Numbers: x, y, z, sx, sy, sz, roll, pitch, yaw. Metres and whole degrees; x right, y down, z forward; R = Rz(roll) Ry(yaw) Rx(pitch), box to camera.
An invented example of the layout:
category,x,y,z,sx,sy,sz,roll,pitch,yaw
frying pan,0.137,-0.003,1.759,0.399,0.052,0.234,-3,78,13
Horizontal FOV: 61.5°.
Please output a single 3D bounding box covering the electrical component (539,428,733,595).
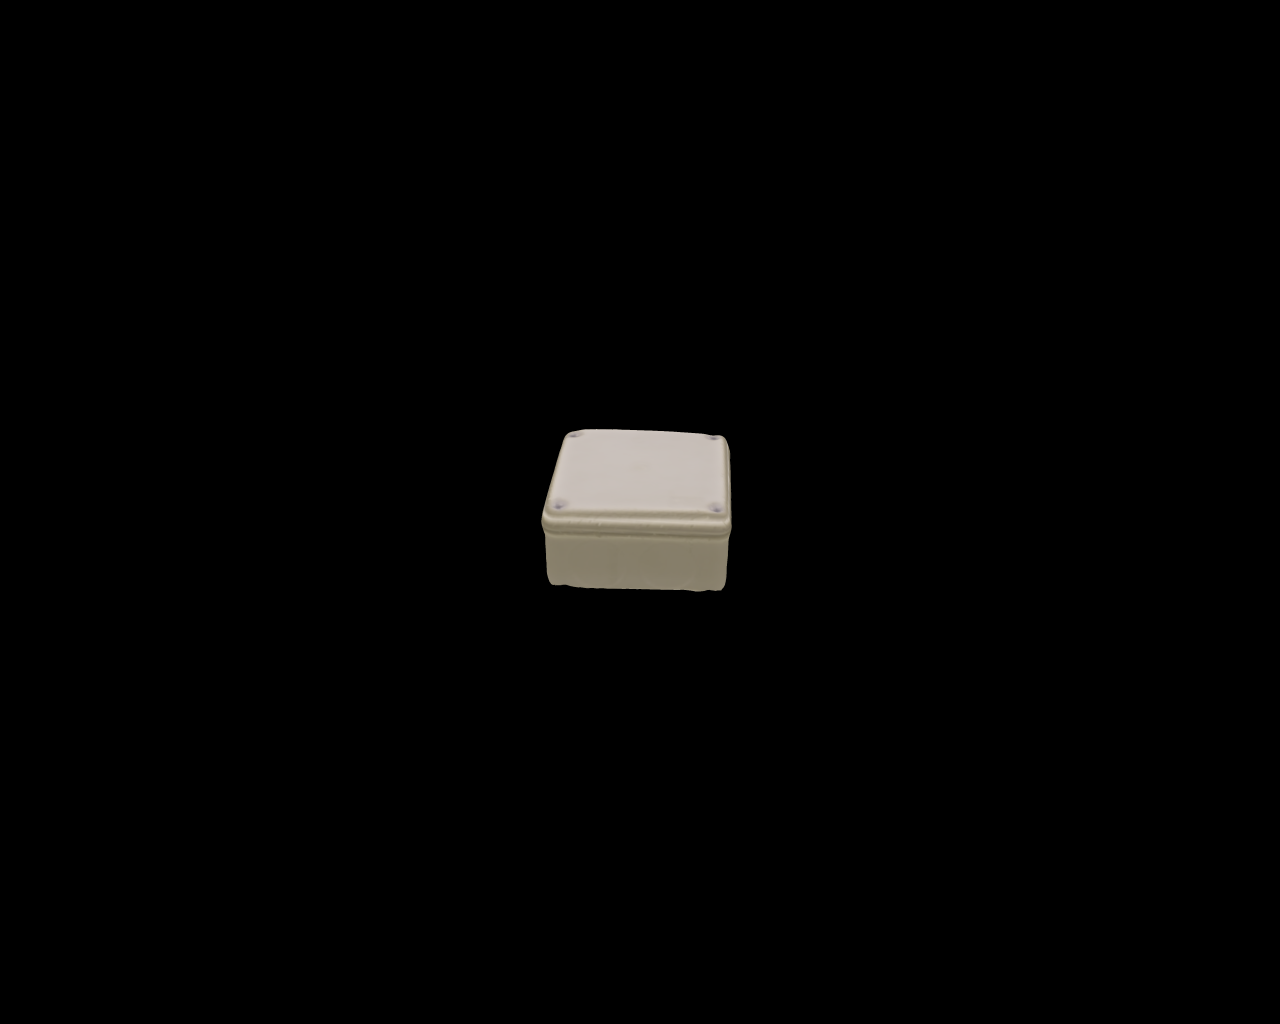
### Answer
category,x,y,z,sx,sy,sz,roll,pitch,yaw
electrical component,0.001,-0.003,0.650,0.109,0.056,0.109,2,31,3
